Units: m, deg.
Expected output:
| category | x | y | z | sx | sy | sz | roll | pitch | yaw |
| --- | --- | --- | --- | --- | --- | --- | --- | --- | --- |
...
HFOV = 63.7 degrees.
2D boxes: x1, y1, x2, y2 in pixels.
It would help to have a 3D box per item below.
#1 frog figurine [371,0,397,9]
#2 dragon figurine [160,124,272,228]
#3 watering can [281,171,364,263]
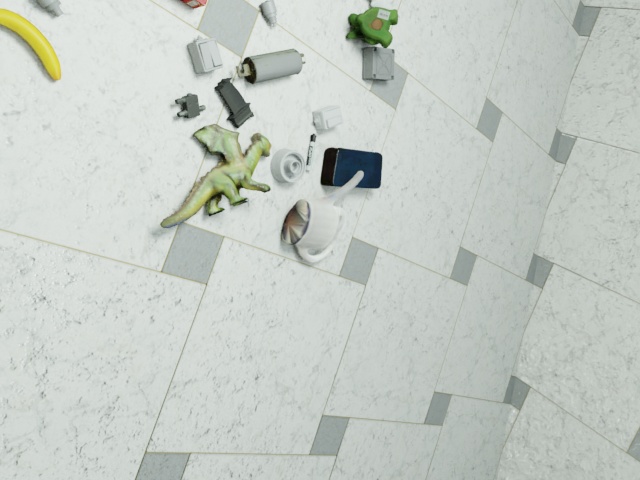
| category | x | y | z | sx | sy | sz | roll | pitch | yaw |
| --- | --- | --- | --- | --- | --- | --- | --- | --- | --- |
| frog figurine | 0.203 | -0.827 | 1.713 | 0.137 | 0.124 | 0.157 | 2 | 110 | -7 |
| dragon figurine | -0.287 | -0.202 | 1.447 | 0.414 | 0.121 | 0.242 | -23 | 95 | -37 |
| watering can | 0.005 | -0.084 | 1.670 | 0.223 | 0.105 | 0.344 | 11 | 107 | -42 |
